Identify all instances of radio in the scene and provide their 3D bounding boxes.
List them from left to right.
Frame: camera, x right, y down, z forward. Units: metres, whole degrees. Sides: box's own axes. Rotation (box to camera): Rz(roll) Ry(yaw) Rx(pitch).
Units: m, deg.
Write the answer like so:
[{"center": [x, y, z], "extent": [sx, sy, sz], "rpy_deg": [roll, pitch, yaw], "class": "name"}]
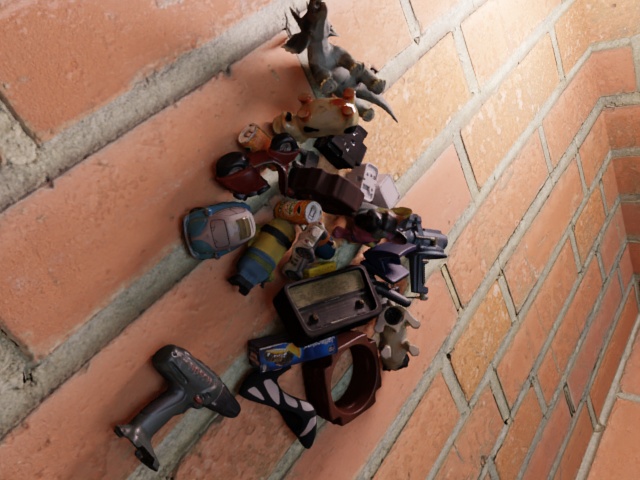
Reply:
[{"center": [0.022, 0.146, 1.210], "extent": [0.229, 0.073, 0.131], "rpy_deg": [-13, 69, -33], "class": "radio"}]

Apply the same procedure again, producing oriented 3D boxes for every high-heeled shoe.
[{"center": [-0.093, 0.395, 1.207], "extent": [0.145, 0.086, 0.248], "rpy_deg": [-26, 105, -38], "class": "high-heeled shoe"}]

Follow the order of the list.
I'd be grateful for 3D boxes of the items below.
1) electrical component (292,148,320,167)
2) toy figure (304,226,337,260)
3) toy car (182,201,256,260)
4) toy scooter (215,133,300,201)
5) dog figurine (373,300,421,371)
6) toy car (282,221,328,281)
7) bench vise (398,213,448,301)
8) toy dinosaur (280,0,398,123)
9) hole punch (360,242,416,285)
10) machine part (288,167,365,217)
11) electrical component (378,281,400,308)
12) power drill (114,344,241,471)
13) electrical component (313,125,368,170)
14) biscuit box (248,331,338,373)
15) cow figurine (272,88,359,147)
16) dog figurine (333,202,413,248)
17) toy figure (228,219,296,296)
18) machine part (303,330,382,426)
[{"center": [-0.026, -0.180, 1.274], "extent": [0.094, 0.021, 0.063], "rpy_deg": [24, 75, -42], "class": "electrical component"}, {"center": [-0.004, -0.002, 1.254], "extent": [0.154, 0.064, 0.058], "rpy_deg": [60, 5, -59], "class": "toy figure"}, {"center": [-0.184, -0.020, 1.073], "extent": [0.161, 0.103, 0.109], "rpy_deg": [-20, 107, -40], "class": "toy car"}, {"center": [-0.119, -0.133, 1.118], "extent": [0.184, 0.075, 0.135], "rpy_deg": [-23, 125, -6], "class": "toy scooter"}, {"center": [0.196, 0.263, 1.462], "extent": [0.190, 0.121, 0.172], "rpy_deg": [91, 4, -70], "class": "dog figurine"}, {"center": [-0.036, 0.026, 1.174], "extent": [0.056, 0.201, 0.073], "rpy_deg": [33, 59, 4], "class": "toy car"}, {"center": [0.277, 0.050, 1.521], "extent": [0.223, 0.129, 0.240], "rpy_deg": [9, 79, -46], "class": "bench vise"}, {"center": [0.047, -0.395, 1.260], "extent": [0.131, 0.192, 0.404], "rpy_deg": [-40, 152, 12], "class": "toy dinosaur"}, {"center": [0.180, 0.043, 1.406], "extent": [0.142, 0.116, 0.092], "rpy_deg": [-25, 138, -51], "class": "hole punch"}, {"center": [0.010, -0.106, 1.215], "extent": [0.179, 0.180, 0.056], "rpy_deg": [29, 75, -42], "class": "machine part"}, {"center": [0.163, 0.149, 1.464], "extent": [0.119, 0.048, 0.074], "rpy_deg": [-16, 105, -43], "class": "electrical component"}, {"center": [-0.269, 0.330, 1.027], "extent": [0.207, 0.086, 0.231], "rpy_deg": [-45, 121, -29], "class": "power drill"}, {"center": [0.061, -0.242, 1.332], "extent": [0.134, 0.058, 0.115], "rpy_deg": [35, 70, -40], "class": "electrical component"}, {"center": [-0.057, 0.240, 1.210], "extent": [0.203, 0.063, 0.059], "rpy_deg": [-8, 102, -30], "class": "biscuit box"}, {"center": [-0.011, -0.259, 1.181], "extent": [0.127, 0.195, 0.085], "rpy_deg": [66, 22, -60], "class": "cow figurine"}, {"center": [0.146, -0.035, 1.318], "extent": [0.191, 0.219, 0.108], "rpy_deg": [17, 84, -43], "class": "dog figurine"}, {"center": [-0.118, 0.034, 1.149], "extent": [0.180, 0.089, 0.082], "rpy_deg": [-56, 133, -30], "class": "toy figure"}, {"center": [0.058, 0.339, 1.346], "extent": [0.201, 0.087, 0.200], "rpy_deg": [-20, 106, -41], "class": "machine part"}]
